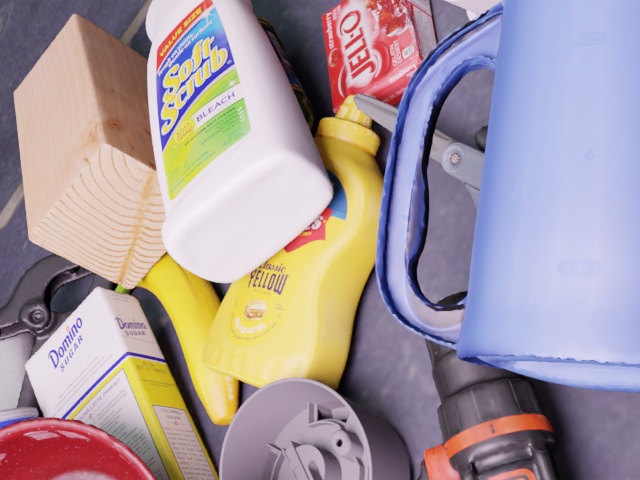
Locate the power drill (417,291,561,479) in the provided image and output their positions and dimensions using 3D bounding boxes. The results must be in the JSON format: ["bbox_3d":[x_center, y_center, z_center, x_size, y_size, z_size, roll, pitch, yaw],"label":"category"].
[{"bbox_3d":[0.024,0.129,0.507,0.188,0.057,0.184,-19,60,9],"label":"power drill"}]

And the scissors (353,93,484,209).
[{"bbox_3d":[0.080,-0.024,0.594,0.202,0.016,0.096,17,98,46],"label":"scissors"}]

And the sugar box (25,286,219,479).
[{"bbox_3d":[-0.136,0.127,0.725,0.093,0.048,0.176,-44,51,20],"label":"sugar box"}]

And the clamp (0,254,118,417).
[{"bbox_3d":[-0.212,0.075,0.823,0.171,0.039,0.120,-39,80,-14],"label":"clamp"}]

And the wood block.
[{"bbox_3d":[-0.163,-0.072,0.800,0.091,0.090,0.206,-47,36,17],"label":"wood block"}]

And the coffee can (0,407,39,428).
[{"bbox_3d":[-0.224,0.195,0.720,0.103,0.102,0.140,-27,76,35],"label":"coffee can"}]

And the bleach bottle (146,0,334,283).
[{"bbox_3d":[-0.072,-0.095,0.686,0.103,0.068,0.251,-38,45,16],"label":"bleach bottle"}]

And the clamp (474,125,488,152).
[{"bbox_3d":[0.180,-0.114,0.541,0.210,0.036,0.164,10,83,50],"label":"clamp"}]

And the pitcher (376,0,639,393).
[{"bbox_3d":[0.123,-0.057,0.461,0.145,0.149,0.243,-14,69,63],"label":"pitcher"}]

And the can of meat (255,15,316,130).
[{"bbox_3d":[-0.061,-0.099,0.760,0.102,0.057,0.084,-30,49,5],"label":"can of meat"}]

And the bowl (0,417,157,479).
[{"bbox_3d":[-0.151,0.186,0.636,0.162,0.055,0.162,-1,84,12],"label":"bowl"}]

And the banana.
[{"bbox_3d":[-0.096,0.051,0.754,0.198,0.037,0.070,42,130,52],"label":"banana"}]

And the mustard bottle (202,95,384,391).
[{"bbox_3d":[-0.005,0.001,0.662,0.096,0.058,0.191,10,77,47],"label":"mustard bottle"}]

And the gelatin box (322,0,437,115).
[{"bbox_3d":[0.039,-0.130,0.706,0.073,0.030,0.089,-29,50,34],"label":"gelatin box"}]
